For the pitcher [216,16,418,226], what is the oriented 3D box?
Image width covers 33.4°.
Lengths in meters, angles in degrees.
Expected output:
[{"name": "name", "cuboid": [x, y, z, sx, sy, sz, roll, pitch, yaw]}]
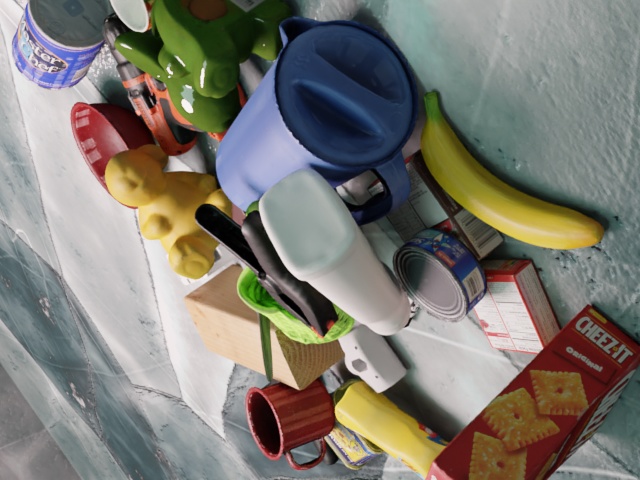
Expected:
[{"name": "pitcher", "cuboid": [-0.011, -0.090, 1.002, 0.243, 0.144, 0.149, 147, 132, -66]}]

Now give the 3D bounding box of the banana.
[{"name": "banana", "cuboid": [0.149, -0.043, 0.899, 0.198, 0.037, 0.070, 41, 150, 23]}]

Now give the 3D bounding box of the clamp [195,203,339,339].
[{"name": "clamp", "cuboid": [-0.038, 0.027, 0.988, 0.171, 0.039, 0.120, 43, 169, -17]}]

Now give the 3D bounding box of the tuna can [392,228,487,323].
[{"name": "tuna can", "cuboid": [0.108, 0.032, 0.964, 0.086, 0.033, 0.086, 37, 151, 24]}]

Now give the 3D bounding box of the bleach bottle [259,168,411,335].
[{"name": "bleach bottle", "cuboid": [0.033, 0.033, 0.975, 0.103, 0.068, 0.250, 59, -173, 34]}]

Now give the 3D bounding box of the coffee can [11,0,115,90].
[{"name": "coffee can", "cuboid": [-0.317, -0.257, 1.310, 0.103, 0.102, 0.141, 55, 152, -2]}]

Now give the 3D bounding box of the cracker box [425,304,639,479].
[{"name": "cracker box", "cuboid": [0.173, 0.178, 0.917, 0.072, 0.213, 0.164, 41, 150, 21]}]

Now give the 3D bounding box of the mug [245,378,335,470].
[{"name": "mug", "cuboid": [-0.030, 0.224, 1.309, 0.117, 0.081, 0.093, 65, 150, 16]}]

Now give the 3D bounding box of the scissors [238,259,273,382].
[{"name": "scissors", "cuboid": [-0.056, 0.070, 1.238, 0.016, 0.096, 0.202, -27, 68, 29]}]

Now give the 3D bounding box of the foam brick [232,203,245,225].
[{"name": "foam brick", "cuboid": [-0.065, -0.044, 1.213, 0.053, 0.051, 0.078, 40, 149, 26]}]

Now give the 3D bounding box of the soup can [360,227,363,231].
[{"name": "soup can", "cuboid": [-0.008, 0.001, 1.155, 0.102, 0.068, 0.068, -12, 111, 60]}]

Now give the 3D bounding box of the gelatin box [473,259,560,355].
[{"name": "gelatin box", "cuboid": [0.176, 0.061, 0.980, 0.073, 0.030, 0.089, -1, 121, 56]}]

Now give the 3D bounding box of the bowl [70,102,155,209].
[{"name": "bowl", "cuboid": [-0.265, -0.124, 1.428, 0.162, 0.055, 0.162, 38, 148, 28]}]

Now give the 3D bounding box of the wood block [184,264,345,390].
[{"name": "wood block", "cuboid": [-0.069, 0.105, 1.342, 0.206, 0.090, 0.090, 13, 132, 51]}]

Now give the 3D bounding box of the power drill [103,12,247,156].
[{"name": "power drill", "cuboid": [-0.165, -0.180, 1.213, 0.188, 0.057, 0.184, 10, 133, 57]}]

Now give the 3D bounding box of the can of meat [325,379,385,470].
[{"name": "can of meat", "cuboid": [0.044, 0.231, 1.345, 0.102, 0.057, 0.084, 51, 151, 7]}]

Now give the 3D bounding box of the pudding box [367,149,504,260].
[{"name": "pudding box", "cuboid": [0.104, -0.025, 0.987, 0.113, 0.039, 0.090, 56, 152, -1]}]

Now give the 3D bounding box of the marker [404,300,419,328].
[{"name": "marker", "cuboid": [0.099, 0.060, 1.108, 0.020, 0.020, 0.121, 47, 151, 14]}]

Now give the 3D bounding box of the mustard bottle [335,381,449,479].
[{"name": "mustard bottle", "cuboid": [0.111, 0.238, 1.226, 0.192, 0.058, 0.096, 34, 175, 23]}]

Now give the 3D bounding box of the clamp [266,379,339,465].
[{"name": "clamp", "cuboid": [-0.045, 0.201, 1.467, 0.165, 0.036, 0.210, 29, 142, 39]}]
